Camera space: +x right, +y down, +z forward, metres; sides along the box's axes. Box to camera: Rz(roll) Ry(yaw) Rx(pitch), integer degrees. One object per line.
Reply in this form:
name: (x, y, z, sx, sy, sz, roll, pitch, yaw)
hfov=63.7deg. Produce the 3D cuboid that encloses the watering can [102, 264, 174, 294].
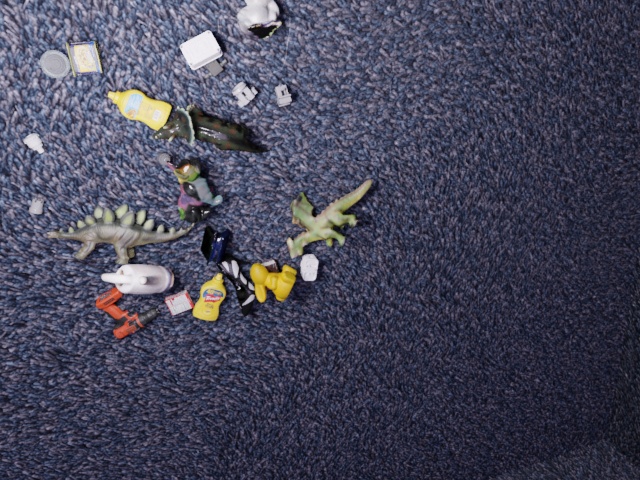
watering can: (-0.605, 0.137, 1.776, 0.224, 0.347, 0.104, 6, 86, -45)

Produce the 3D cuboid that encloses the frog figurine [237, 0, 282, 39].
frog figurine: (-0.202, -0.739, 1.662, 0.137, 0.122, 0.161, -18, 80, 0)

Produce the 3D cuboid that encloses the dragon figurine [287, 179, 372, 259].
dragon figurine: (0.006, -0.099, 1.971, 0.241, 0.124, 0.407, 25, 101, -16)
